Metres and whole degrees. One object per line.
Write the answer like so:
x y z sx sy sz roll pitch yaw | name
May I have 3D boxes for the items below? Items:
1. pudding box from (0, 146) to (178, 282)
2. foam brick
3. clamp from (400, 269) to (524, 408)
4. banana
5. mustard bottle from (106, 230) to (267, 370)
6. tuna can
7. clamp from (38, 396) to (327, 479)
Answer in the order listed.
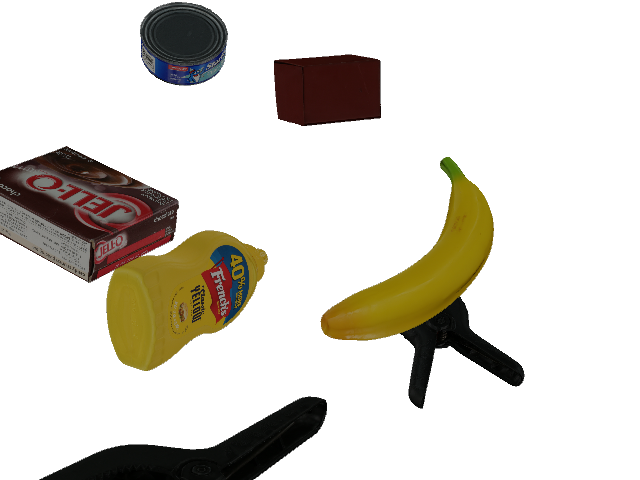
-0.171 -0.021 0.751 0.114 0.039 0.089 23 30 24 | pudding box
0.006 -0.129 0.909 0.078 0.051 0.053 -9 18 -27 | foam brick
0.132 0.096 1.091 0.120 0.171 0.039 0 -44 -14 | clamp
0.075 0.016 0.751 0.070 0.037 0.197 25 47 18 | banana
-0.112 0.043 0.986 0.058 0.096 0.191 11 22 32 | mustard bottle
-0.136 -0.195 1.060 0.086 0.086 0.034 0 -35 -9 | tuna can
-0.063 0.134 0.580 0.209 0.036 0.165 0 19 -14 | clamp
